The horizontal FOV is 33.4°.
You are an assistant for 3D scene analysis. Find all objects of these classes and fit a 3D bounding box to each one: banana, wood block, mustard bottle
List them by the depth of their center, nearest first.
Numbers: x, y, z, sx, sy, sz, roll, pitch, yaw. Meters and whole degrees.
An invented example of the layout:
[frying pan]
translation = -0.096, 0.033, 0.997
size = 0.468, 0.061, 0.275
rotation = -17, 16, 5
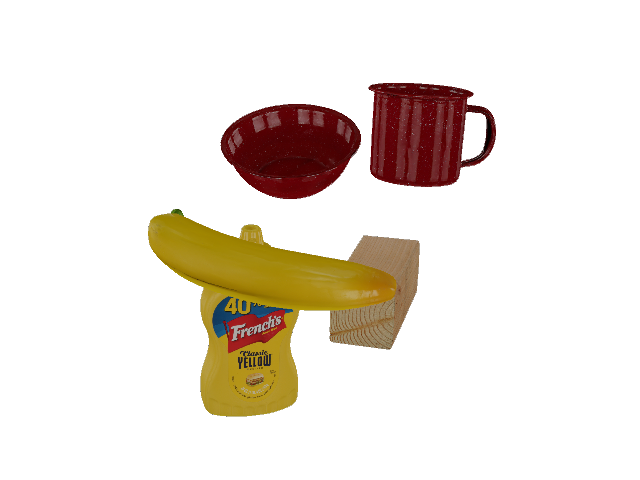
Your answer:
[banana]
translation = -0.048, 0.011, 0.695
size = 0.198, 0.037, 0.069
rotation = 19, 37, 33
[mustard bottle]
translation = -0.068, 0.076, 1.040
size = 0.096, 0.192, 0.058
rotation = -3, 22, -13
[wood block]
translation = 0.082, 0.071, 1.548
size = 0.091, 0.090, 0.206
rotation = 6, 21, 13

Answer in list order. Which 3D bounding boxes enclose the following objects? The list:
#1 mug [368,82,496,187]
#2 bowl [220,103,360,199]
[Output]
[mug]
translation = 0.099, -0.095, 0.958
size = 0.117, 0.081, 0.093
rotation = 2, 15, -5
[bowl]
translation = -0.034, -0.096, 1.238
size = 0.162, 0.055, 0.162
rotation = -2, 37, 1
